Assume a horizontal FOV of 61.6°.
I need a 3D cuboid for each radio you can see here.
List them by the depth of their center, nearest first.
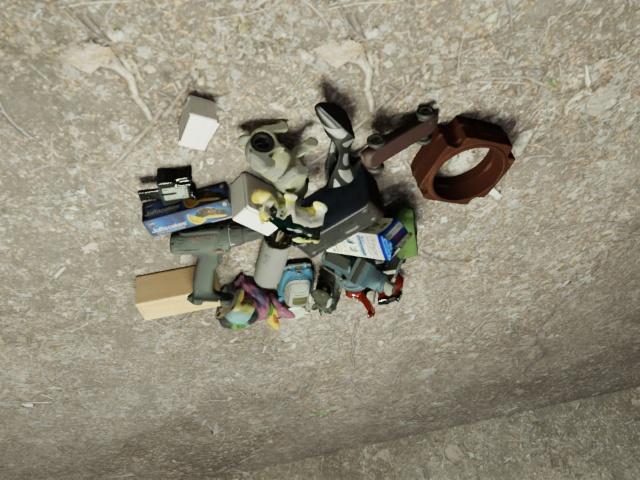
[{"bbox_3d":[0.035,-0.063,1.274,0.230,0.131,0.073,-31,137,21],"label":"radio"}]

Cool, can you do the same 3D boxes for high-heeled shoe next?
[{"bbox_3d":[0.017,-0.194,1.140,0.145,0.086,0.248,-32,144,21],"label":"high-heeled shoe"}]

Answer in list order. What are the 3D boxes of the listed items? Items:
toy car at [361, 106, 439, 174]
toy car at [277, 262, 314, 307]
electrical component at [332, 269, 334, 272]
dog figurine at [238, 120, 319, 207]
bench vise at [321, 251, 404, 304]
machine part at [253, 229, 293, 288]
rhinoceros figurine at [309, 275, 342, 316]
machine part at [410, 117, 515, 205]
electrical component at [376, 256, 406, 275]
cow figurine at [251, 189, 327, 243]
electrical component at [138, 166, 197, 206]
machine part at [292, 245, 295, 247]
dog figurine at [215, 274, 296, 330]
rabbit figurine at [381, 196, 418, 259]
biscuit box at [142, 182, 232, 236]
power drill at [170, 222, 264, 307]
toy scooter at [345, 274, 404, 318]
[{"bbox_3d":[0.171,-0.219,1.156,0.202,0.053,0.089,-33,144,-16],"label":"toy car"},{"bbox_3d":[-0.062,0.136,1.521,0.109,0.103,0.161,-4,143,-14],"label":"toy car"},{"bbox_3d":[0.078,0.076,1.534,0.102,0.045,0.078,-32,137,23],"label":"electrical component"},{"bbox_3d":[-0.099,-0.151,1.164,0.172,0.121,0.190,30,153,-1],"label":"dog figurine"},{"bbox_3d":[0.126,0.089,1.403,0.224,0.129,0.240,13,171,32],"label":"bench vise"},{"bbox_3d":[-0.125,0.050,1.412,0.079,0.079,0.243,1,141,-18],"label":"machine part"},{"bbox_3d":[0.012,0.161,1.534,0.073,0.112,0.190,16,167,11],"label":"rhinoceros figurine"},{"bbox_3d":[0.333,-0.178,1.258,0.201,0.087,0.201,6,140,-24],"label":"machine part"},{"bbox_3d":[0.184,0.043,1.514,0.115,0.058,0.134,-7,142,-12],"label":"electrical component"},{"bbox_3d":[-0.072,-0.049,1.149,0.167,0.098,0.068,14,168,-11],"label":"cow figurine"},{"bbox_3d":[-0.332,-0.114,1.168,0.119,0.048,0.074,-9,142,-4],"label":"electrical component"},{"bbox_3d":[-0.003,-0.004,1.416,0.139,0.039,0.084,5,131,-20],"label":"machine part"},{"bbox_3d":[-0.175,0.204,1.520,0.219,0.192,0.108,35,119,-27],"label":"dog figurine"},{"bbox_3d":[0.160,-0.027,1.378,0.170,0.121,0.158,-6,141,15],"label":"rabbit figurine"},{"bbox_3d":[-0.300,-0.068,1.224,0.203,0.063,0.059,-15,141,2],"label":"biscuit box"},{"bbox_3d":[-0.251,0.059,1.325,0.232,0.086,0.207,1,111,-9],"label":"power drill"},{"bbox_3d":[0.172,0.164,1.600,0.184,0.135,0.075,-13,141,-3],"label":"toy scooter"}]
